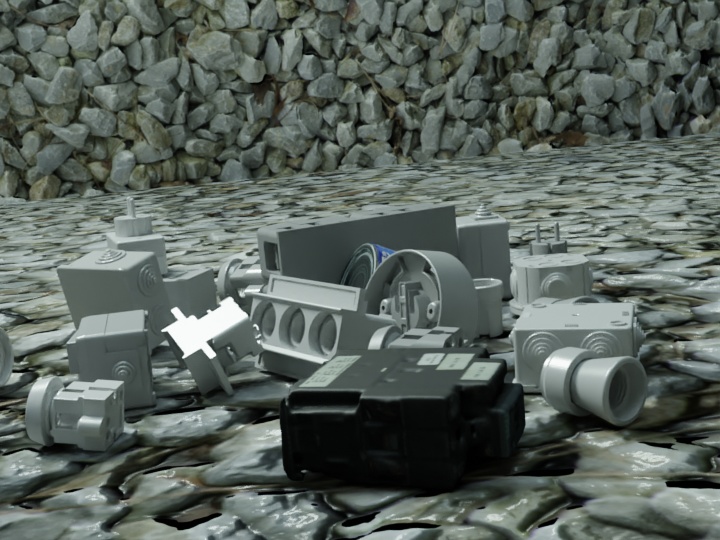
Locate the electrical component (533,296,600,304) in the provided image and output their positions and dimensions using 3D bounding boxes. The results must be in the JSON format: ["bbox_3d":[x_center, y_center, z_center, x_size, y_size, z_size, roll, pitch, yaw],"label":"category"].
[{"bbox_3d":[0.169,0.042,0.896,0.044,0.044,0.065,-9,6,-23],"label":"electrical component"}]

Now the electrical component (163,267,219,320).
[{"bbox_3d":[-0.207,0.033,1.084,0.113,0.057,0.078,-2,10,18],"label":"electrical component"}]

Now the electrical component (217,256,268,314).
[{"bbox_3d":[-0.112,0.015,1.129,0.057,0.058,0.078,-3,28,24],"label":"electrical component"}]

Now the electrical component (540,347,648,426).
[{"bbox_3d":[0.152,0.075,0.701,0.045,0.045,0.055,-13,12,-37],"label":"electrical component"}]

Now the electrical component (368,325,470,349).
[{"bbox_3d":[0.039,0.069,0.759,0.057,0.058,0.078,2,12,23],"label":"electrical component"}]

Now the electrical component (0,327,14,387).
[{"bbox_3d":[-0.331,0.075,0.906,0.057,0.058,0.078,-6,10,11],"label":"electrical component"}]

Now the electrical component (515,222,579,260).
[{"bbox_3d":[0.189,-0.010,1.072,0.066,0.076,0.047,-4,10,5],"label":"electrical component"}]

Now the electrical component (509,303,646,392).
[{"bbox_3d":[0.161,0.055,0.797,0.100,0.048,0.100,-2,10,16],"label":"electrical component"}]

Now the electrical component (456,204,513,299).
[{"bbox_3d":[0.120,-0.019,1.103,0.061,0.096,0.061,-6,10,-3],"label":"electrical component"}]

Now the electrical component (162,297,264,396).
[{"bbox_3d":[-0.114,0.057,0.852,0.064,0.042,0.081,-32,39,-14],"label":"electrical component"}]

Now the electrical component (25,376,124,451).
[{"bbox_3d":[-0.196,0.098,0.742,0.055,0.048,0.066,3,11,4],"label":"electrical component"}]

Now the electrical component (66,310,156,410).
[{"bbox_3d":[-0.193,0.072,0.838,0.061,0.061,0.096,-7,10,-10],"label":"electrical component"}]

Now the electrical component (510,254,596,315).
[{"bbox_3d":[0.180,0.015,1.008,0.080,0.051,0.080,-5,10,1],"label":"electrical component"}]

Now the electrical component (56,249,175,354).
[{"bbox_3d":[-0.224,0.029,1.001,0.100,0.099,0.048,2,25,33],"label":"electrical component"}]

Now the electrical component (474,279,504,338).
[{"bbox_3d":[0.108,0.034,0.952,0.040,0.046,0.040,-5,10,1],"label":"electrical component"}]

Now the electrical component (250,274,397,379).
[{"bbox_3d":[-0.032,0.049,0.860,0.063,0.078,0.121,11,-2,-39],"label":"electrical component"}]

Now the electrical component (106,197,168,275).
[{"bbox_3d":[-0.228,-0.036,1.088,0.047,0.075,0.083,-8,11,-19],"label":"electrical component"}]

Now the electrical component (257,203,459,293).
[{"bbox_3d":[0.000,0.000,1.028,0.186,0.105,0.060,-10,11,-26],"label":"electrical component"}]

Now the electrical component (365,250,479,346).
[{"bbox_3d":[0.045,0.033,0.858,0.064,0.099,0.099,-5,8,-38],"label":"electrical component"}]
